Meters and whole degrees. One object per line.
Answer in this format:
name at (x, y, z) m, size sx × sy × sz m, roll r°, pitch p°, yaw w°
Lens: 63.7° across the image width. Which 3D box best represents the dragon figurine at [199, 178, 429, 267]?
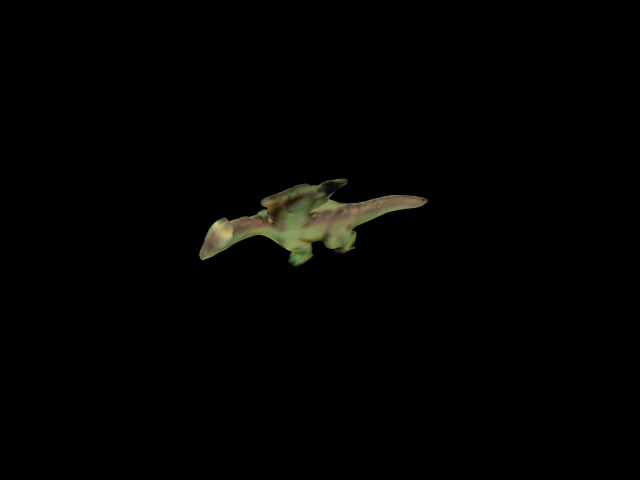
dragon figurine at (0.003, -0.043, 0.850) m, size 0.411 × 0.123 × 0.240 m, roll -18°, pitch -9°, yaw -3°
